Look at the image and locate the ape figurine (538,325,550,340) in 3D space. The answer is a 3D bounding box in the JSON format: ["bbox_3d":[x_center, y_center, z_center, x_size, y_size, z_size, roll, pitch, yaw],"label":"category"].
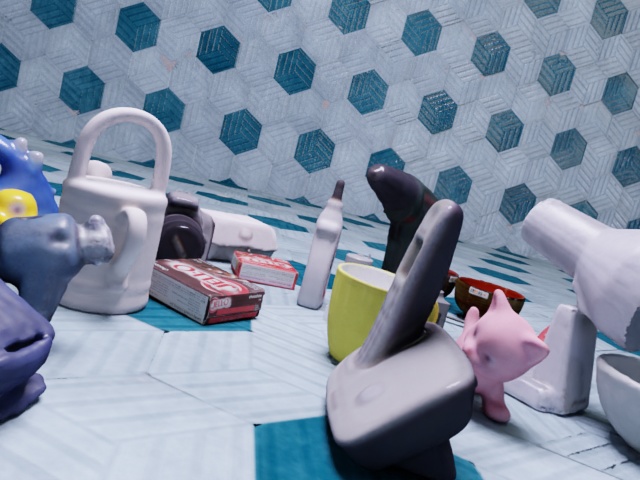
[{"bbox_3d":[0.310,0.129,0.726,0.077,0.092,0.076,16,8,11],"label":"ape figurine"}]

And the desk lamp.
[{"bbox_3d":[0.268,0.072,0.605,0.118,0.213,0.202,8,10,-40],"label":"desk lamp"}]

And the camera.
[{"bbox_3d":[-0.209,-0.015,0.774,0.143,0.101,0.136,12,8,-20],"label":"camera"}]

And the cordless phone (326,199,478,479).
[{"bbox_3d":[0.069,0.061,0.417,0.094,0.185,0.147,13,8,-6],"label":"cordless phone"}]

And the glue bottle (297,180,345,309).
[{"bbox_3d":[0.007,0.003,0.773,0.037,0.173,0.078,14,8,1],"label":"glue bottle"}]

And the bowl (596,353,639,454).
[{"bbox_3d":[0.335,0.171,0.532,0.167,0.075,0.167,14,7,-2],"label":"bowl"}]

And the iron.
[{"bbox_3d":[-0.428,-0.081,0.689,0.259,0.141,0.118,10,9,-30],"label":"iron"}]

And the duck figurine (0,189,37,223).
[{"bbox_3d":[-0.315,-0.010,0.590,0.077,0.086,0.105,15,8,5],"label":"duck figurine"}]

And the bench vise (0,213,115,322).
[{"bbox_3d":[-0.259,-0.042,0.414,0.208,0.220,0.121,9,9,-38],"label":"bench vise"}]

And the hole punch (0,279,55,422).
[{"bbox_3d":[-0.210,0.051,0.319,0.101,0.091,0.109,15,8,6],"label":"hole punch"}]

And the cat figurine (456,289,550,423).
[{"bbox_3d":[0.158,0.102,0.539,0.067,0.118,0.127,14,8,-6],"label":"cat figurine"}]

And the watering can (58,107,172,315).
[{"bbox_3d":[-0.209,-0.036,0.570,0.172,0.194,0.101,19,9,30],"label":"watering can"}]

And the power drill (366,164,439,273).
[{"bbox_3d":[0.121,-0.005,0.907,0.075,0.208,0.230,19,9,34],"label":"power drill"}]

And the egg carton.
[{"bbox_3d":[-0.148,-0.005,0.932,0.151,0.069,0.107,9,9,-37],"label":"egg carton"}]
